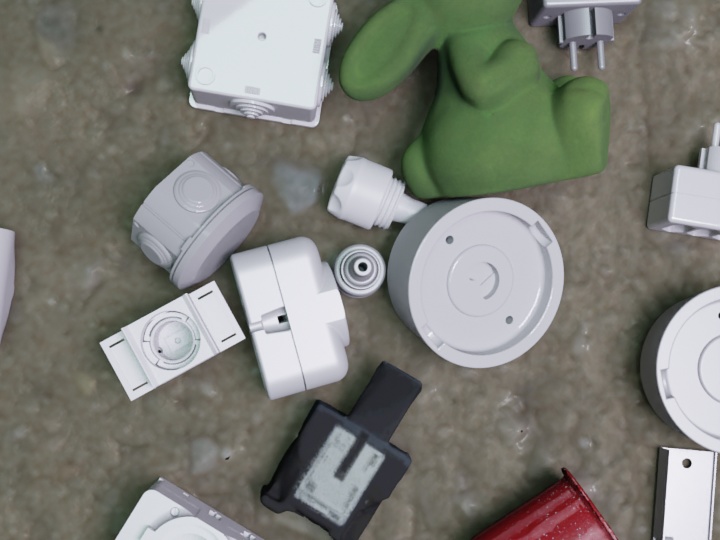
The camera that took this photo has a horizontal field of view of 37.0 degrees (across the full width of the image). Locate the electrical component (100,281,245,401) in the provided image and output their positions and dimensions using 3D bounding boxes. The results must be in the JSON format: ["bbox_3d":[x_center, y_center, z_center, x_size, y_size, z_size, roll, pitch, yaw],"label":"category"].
[{"bbox_3d":[-0.118,0.045,0.686,0.081,0.064,0.042,-28,87,-5],"label":"electrical component"}]

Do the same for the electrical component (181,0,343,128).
[{"bbox_3d":[-0.064,-0.147,0.709,0.100,0.048,0.099,9,86,-3],"label":"electrical component"}]

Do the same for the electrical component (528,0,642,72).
[{"bbox_3d":[0.151,-0.171,0.723,0.066,0.047,0.076,-3,87,-3],"label":"electrical component"}]

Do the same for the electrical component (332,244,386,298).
[{"bbox_3d":[0.000,0.000,0.696,0.035,0.061,0.035,0,86,-3],"label":"electrical component"}]

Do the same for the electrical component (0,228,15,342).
[{"bbox_3d":[-0.267,0.008,0.690,0.079,0.044,0.077,7,86,-3],"label":"electrical component"}]

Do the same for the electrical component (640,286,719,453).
[{"bbox_3d":[0.238,0.065,0.706,0.108,0.060,0.108,0,86,-3],"label":"electrical component"}]

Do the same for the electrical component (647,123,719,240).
[{"bbox_3d":[0.244,-0.061,0.721,0.083,0.047,0.075,9,86,-3],"label":"electrical component"}]

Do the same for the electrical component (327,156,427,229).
[{"bbox_3d":[0.013,-0.046,0.709,0.062,0.043,0.043,22,85,-3],"label":"electrical component"}]

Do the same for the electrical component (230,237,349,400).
[{"bbox_3d":[-0.043,0.029,0.693,0.059,0.054,0.095,-15,90,-8],"label":"electrical component"}]

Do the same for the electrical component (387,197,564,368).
[{"bbox_3d":[0.070,0.004,0.696,0.108,0.060,0.108,-4,101,-20],"label":"electrical component"}]

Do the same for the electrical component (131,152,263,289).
[{"bbox_3d":[-0.103,-0.031,0.684,0.051,0.080,0.080,41,85,5],"label":"electrical component"}]

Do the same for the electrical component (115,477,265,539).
[{"bbox_3d":[-0.131,0.220,0.674,0.089,0.061,0.150,32,85,-1],"label":"electrical component"}]
